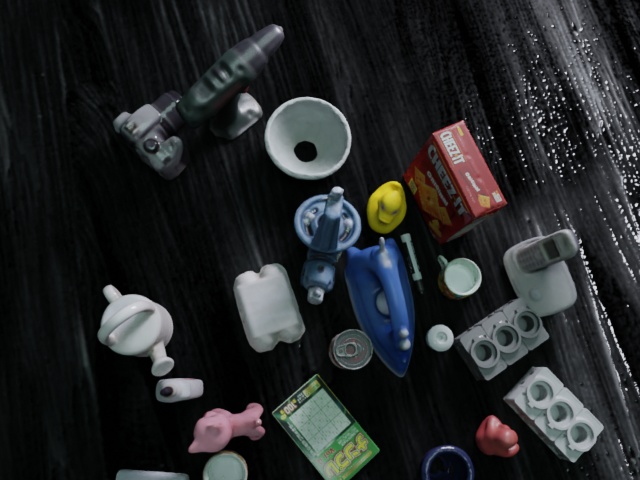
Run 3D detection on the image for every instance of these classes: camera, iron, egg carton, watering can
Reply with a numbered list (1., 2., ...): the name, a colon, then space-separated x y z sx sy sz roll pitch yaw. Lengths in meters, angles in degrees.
1. camera: -0.298 -0.212 1.084 0.143 0.100 0.137 42 77 5
2. iron: 0.127 0.119 1.029 0.119 0.141 0.258 -13 79 -8
3. egg carton: -0.095 0.123 1.045 0.107 0.069 0.150 -18 80 -9
4. watering can: -0.305 0.147 0.956 0.173 0.194 0.101 30 77 2

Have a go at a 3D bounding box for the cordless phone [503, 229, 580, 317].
1. cordless phone: 0.424 0.059 1.047 0.094 0.185 0.147 -22 80 -9

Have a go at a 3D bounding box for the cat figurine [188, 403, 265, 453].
1. cat figurine: -0.158 0.320 0.970 0.128 0.117 0.067 -9 78 -7

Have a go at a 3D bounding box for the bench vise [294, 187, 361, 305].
1. bench vise: 0.021 0.002 1.005 0.121 0.219 0.207 -8 78 -6

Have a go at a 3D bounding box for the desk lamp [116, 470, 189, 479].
1. desk lamp: -0.244 0.436 0.887 0.203 0.213 0.118 6 77 -4

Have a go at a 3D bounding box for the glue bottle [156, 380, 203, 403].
1. glue bottle: -0.241 0.250 0.950 0.078 0.173 0.037 -2 77 -5

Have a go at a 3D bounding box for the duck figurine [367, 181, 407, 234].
1. duck figurine: 0.134 -0.069 1.100 0.077 0.086 0.105 21 76 0

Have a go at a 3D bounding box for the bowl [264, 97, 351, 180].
1. bowl: -0.025 -0.188 1.117 0.167 0.074 0.167 1 77 -5

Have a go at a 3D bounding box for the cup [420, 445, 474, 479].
1. cup: 0.221 0.410 0.997 0.117 0.095 0.092 44 78 5

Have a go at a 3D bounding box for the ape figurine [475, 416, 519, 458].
1. ape figurine: 0.322 0.353 1.020 0.076 0.092 0.078 -15 79 -8

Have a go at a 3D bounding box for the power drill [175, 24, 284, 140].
1. power drill: -0.158 -0.276 1.056 0.230 0.208 0.075 -43 84 -12
